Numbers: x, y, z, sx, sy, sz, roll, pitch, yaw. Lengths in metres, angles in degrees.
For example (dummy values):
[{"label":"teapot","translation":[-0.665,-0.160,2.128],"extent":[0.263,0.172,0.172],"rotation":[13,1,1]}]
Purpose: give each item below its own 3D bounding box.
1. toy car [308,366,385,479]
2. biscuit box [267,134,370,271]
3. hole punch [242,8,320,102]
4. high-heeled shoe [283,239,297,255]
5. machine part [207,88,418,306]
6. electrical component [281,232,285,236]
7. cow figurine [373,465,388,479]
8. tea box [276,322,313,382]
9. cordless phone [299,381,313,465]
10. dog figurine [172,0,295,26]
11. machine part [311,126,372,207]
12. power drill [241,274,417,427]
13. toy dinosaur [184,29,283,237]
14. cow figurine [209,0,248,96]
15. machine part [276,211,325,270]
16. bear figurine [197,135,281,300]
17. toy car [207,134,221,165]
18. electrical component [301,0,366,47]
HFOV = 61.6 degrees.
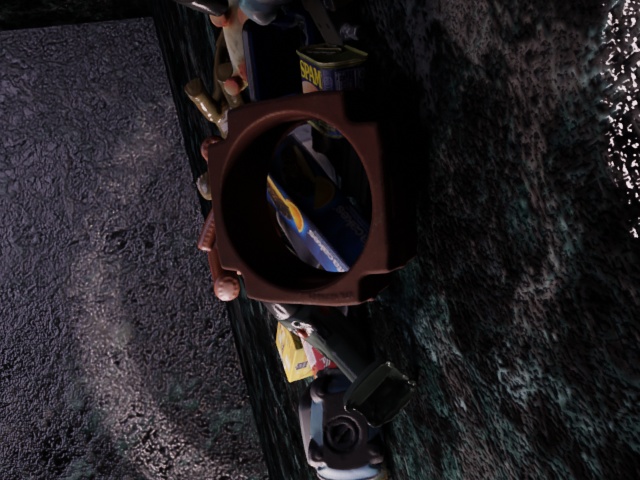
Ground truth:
[{"label":"toy car","translation":[0.036,0.262,0.791],"extent":[0.103,0.109,0.161],"rotation":[56,-152,-83]},{"label":"biscuit box","translation":[0.002,-0.028,0.636],"extent":[0.203,0.059,0.062],"rotation":[50,155,13]},{"label":"hole punch","translation":[-0.032,-0.233,0.685],"extent":[0.116,0.092,0.142],"rotation":[-61,-31,-54]},{"label":"high-heeled shoe","translation":[-0.098,0.031,1.066],"extent":[0.145,0.086,0.248],"rotation":[54,163,40]},{"label":"machine part","translation":[-0.008,-0.041,0.542],"extent":[0.202,0.087,0.200],"rotation":[-1,99,29]},{"label":"electrical component","translation":[-0.095,-0.073,1.041],"extent":[0.115,0.058,0.134],"rotation":[-159,58,-73]},{"label":"cow figurine","translation":[0.041,0.352,0.843],"extent":[0.167,0.098,0.068],"rotation":[-176,80,-73]},{"label":"tea box","translation":[-0.037,0.193,1.031],"extent":[0.169,0.068,0.098],"rotation":[105,147,-56]},{"label":"cordless phone","translation":[-0.008,0.314,1.010],"extent":[0.184,0.089,0.146],"rotation":[-141,40,-71]},{"label":"dog figurine","translation":[-0.045,-0.267,0.457],"extent":[0.219,0.191,0.108],"rotation":[14,101,58]},{"label":"machine part","translation":[0.029,-0.099,0.645],"extent":[0.139,0.039,0.084],"rotation":[-124,21,-48]},{"label":"power drill","translation":[0.010,0.124,0.662],"extent":[0.208,0.086,0.231],"rotation":[33,171,47]},{"label":"toy dinosaur","translation":[-0.106,-0.111,0.863],"extent":[0.198,0.105,0.471],"rotation":[4,-105,-70]},{"label":"cow figurine","translation":[-0.090,-0.307,0.736],"extent":[0.127,0.086,0.194],"rotation":[-57,-34,-51]},{"label":"machine part","translation":[-0.002,-0.002,0.749],"extent":[0.243,0.079,0.079],"rotation":[-125,27,-49]},{"label":"bear figurine","translation":[-0.097,-0.037,0.722],"extent":[0.132,0.120,0.195],"rotation":[50,137,49]},{"label":"toy car","translation":[-0.167,-0.110,1.021],"extent":[0.056,0.073,0.201],"rotation":[126,130,-72]},{"label":"electrical component","translation":[0.016,-0.250,0.567],"extent":[0.078,0.045,0.102],"rotation":[53,177,-24]}]
